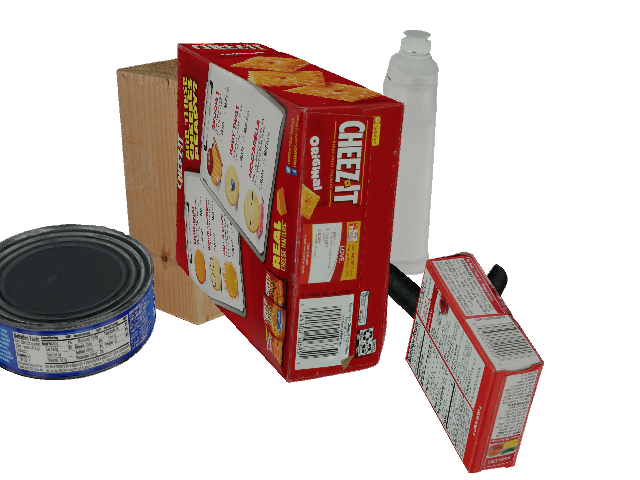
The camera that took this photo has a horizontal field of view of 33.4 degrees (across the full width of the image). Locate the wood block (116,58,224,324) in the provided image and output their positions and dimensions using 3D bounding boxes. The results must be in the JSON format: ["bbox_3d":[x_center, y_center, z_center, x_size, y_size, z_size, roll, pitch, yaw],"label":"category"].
[{"bbox_3d":[-0.107,-0.046,0.915,0.091,0.206,0.090,17,26,40],"label":"wood block"}]

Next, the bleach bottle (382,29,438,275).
[{"bbox_3d":[0.091,-0.095,1.137,0.068,0.251,0.102,0,26,-9],"label":"bleach bottle"}]

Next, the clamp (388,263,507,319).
[{"bbox_3d":[0.127,0.073,0.935,0.120,0.039,0.171,-9,41,-9],"label":"clamp"}]

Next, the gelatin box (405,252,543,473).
[{"bbox_3d":[0.077,0.061,0.549,0.030,0.073,0.089,-7,39,-17],"label":"gelatin box"}]

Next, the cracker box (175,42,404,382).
[{"bbox_3d":[-0.029,-0.030,0.686,0.072,0.164,0.214,-5,21,-24],"label":"cracker box"}]

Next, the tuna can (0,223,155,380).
[{"bbox_3d":[-0.122,0.028,0.513,0.086,0.034,0.086,1,33,-1],"label":"tuna can"}]
